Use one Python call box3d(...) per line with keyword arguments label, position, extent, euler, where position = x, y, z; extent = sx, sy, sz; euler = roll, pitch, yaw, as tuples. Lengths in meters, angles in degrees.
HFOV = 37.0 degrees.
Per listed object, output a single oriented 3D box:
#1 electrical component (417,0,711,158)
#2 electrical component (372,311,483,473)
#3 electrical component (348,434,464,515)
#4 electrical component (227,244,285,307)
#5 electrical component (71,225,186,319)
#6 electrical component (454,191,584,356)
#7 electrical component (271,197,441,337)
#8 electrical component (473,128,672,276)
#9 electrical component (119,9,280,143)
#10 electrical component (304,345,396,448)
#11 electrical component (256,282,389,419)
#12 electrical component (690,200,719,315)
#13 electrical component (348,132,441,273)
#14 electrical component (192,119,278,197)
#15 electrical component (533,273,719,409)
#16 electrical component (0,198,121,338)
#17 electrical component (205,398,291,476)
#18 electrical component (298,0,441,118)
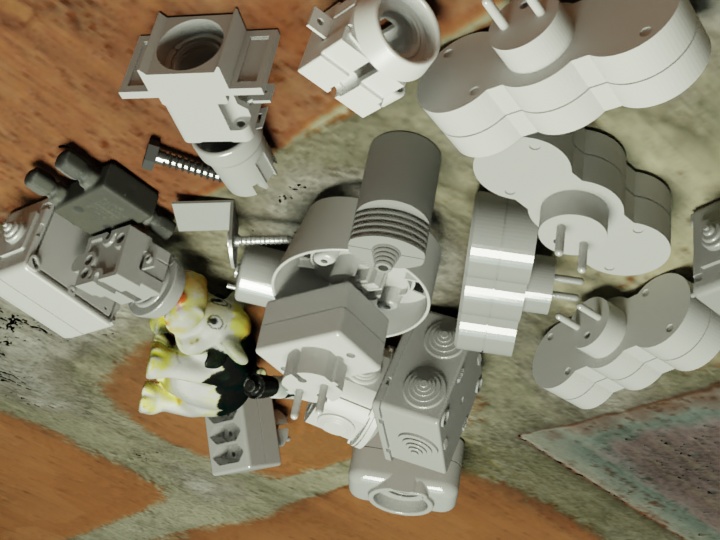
box3d(label="electrical component", position=(0.085, -0.106, 0.508), extent=(0.138, 0.052, 0.074), euler=(-14, 139, 34))
box3d(label="electrical component", position=(0.051, 0.087, 0.767), extent=(0.048, 0.099, 0.099), euler=(15, 149, 18))
box3d(label="electrical component", position=(0.040, 0.175, 0.937), extent=(0.095, 0.059, 0.053), euler=(8, 147, 6))
box3d(label="electrical component", position=(-0.050, 0.008, 0.732), extent=(0.078, 0.040, 0.040), euler=(13, 147, -3))
box3d(label="electrical component", position=(-0.151, 0.003, 0.719), extent=(0.066, 0.048, 0.055), euler=(-13, 145, 38))
box3d(label="electrical component", position=(0.102, 0.007, 0.672), extent=(0.074, 0.052, 0.138), euler=(8, 147, 6))
box3d(label="electrical component", position=(0.000, 0.000, 0.677), extent=(0.099, 0.064, 0.099), euler=(17, 157, 8))
box3d(label="electrical component", position=(0.118, -0.033, 0.588), extent=(0.138, 0.073, 0.052), euler=(33, 141, -29))
box3d(label="electrical component", position=(-0.082, -0.101, 0.578), extent=(0.081, 0.042, 0.063), euler=(2, 146, 16))
box3d(label="electrical component", position=(-0.005, 0.088, 0.804), extent=(0.051, 0.080, 0.080), euler=(23, 146, -7))
box3d(label="electrical component", position=(-0.026, 0.056, 0.660), extent=(0.066, 0.076, 0.047), euler=(-14, 139, 32))
box3d(label="electrical component", position=(0.232, -0.004, 0.606), extent=(0.096, 0.061, 0.061), euler=(32, 142, -27))
box3d(label="electrical component", position=(0.020, -0.034, 0.611), extent=(0.043, 0.081, 0.043), euler=(8, 147, 5))
box3d(label="electrical component", position=(-0.071, -0.069, 0.625), extent=(0.040, 0.040, 0.046), euler=(-1, 150, 18))
box3d(label="electrical component", position=(0.162, 0.041, 0.705), extent=(0.074, 0.052, 0.138), euler=(29, 143, -24))
box3d(label="electrical component", position=(-0.215, -0.003, 0.748), extent=(0.061, 0.061, 0.096), euler=(-16, 138, 35))
box3d(label="electrical component", position=(-0.088, 0.138, 0.923), extent=(0.047, 0.065, 0.077), euler=(-18, 165, 37))
box3d(label="electrical component", position=(0.007, -0.111, 0.534), extent=(0.066, 0.048, 0.055), euler=(32, 149, -27))
